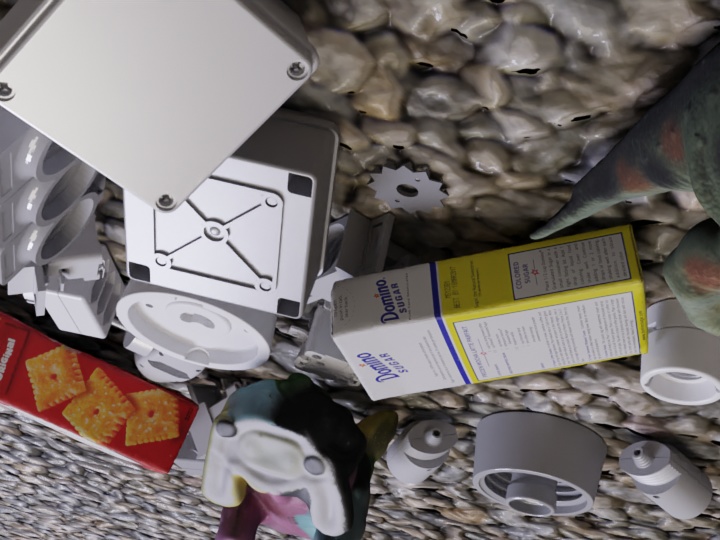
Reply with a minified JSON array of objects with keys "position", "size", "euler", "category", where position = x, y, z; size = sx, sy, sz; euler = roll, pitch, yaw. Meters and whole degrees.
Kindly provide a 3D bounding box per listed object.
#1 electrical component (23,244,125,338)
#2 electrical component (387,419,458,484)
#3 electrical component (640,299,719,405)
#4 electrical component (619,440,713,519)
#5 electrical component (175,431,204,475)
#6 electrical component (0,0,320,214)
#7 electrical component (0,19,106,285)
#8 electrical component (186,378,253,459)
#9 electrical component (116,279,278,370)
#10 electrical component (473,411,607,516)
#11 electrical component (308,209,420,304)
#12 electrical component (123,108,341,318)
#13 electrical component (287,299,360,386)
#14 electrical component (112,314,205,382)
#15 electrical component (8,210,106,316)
[{"position":[-0.225,0.010,0.801],"size":[0.077,0.047,0.065],"euler":[11,151,9],"category":"electrical component"},{"position":[0.054,0.151,0.916],"size":[0.043,0.043,0.081],"euler":[19,151,-5],"category":"electrical component"},{"position":[0.201,0.052,0.662],"size":[0.055,0.047,0.055],"euler":[12,151,7],"category":"electrical component"},{"position":[0.237,0.159,0.839],"size":[0.043,0.043,0.081],"euler":[-13,140,42],"category":"electrical component"},{"position":[-0.142,0.164,1.033],"size":[0.083,0.047,0.075],"euler":[0,148,27],"category":"electrical component"},{"position":[-0.095,-0.098,0.486],"size":[0.109,0.056,0.109],"euler":[-42,125,17],"category":"electrical component"},{"position":[-0.183,-0.064,0.590],"size":[0.062,0.089,0.150],"euler":[38,150,3],"category":"electrical component"},{"position":[-0.114,0.130,0.933],"size":[0.064,0.081,0.042],"euler":[-33,158,21],"category":"electrical component"},{"position":[-0.106,0.018,0.741],"size":[0.108,0.060,0.108],"euler":[12,152,7],"category":"electrical component"},{"position":[0.144,0.166,0.880],"size":[0.108,0.060,0.108],"euler":[12,151,7],"category":"electrical component"},{"position":[0.000,0.000,0.676],"size":[0.064,0.042,0.081],"euler":[31,148,-28],"category":"electrical component"},{"position":[-0.073,-0.038,0.599],"size":[0.109,0.056,0.108],"euler":[13,133,5],"category":"electrical component"},{"position":[-0.014,0.042,0.737],"size":[0.081,0.063,0.042],"euler":[20,153,-10],"category":"electrical component"},{"position":[-0.160,0.052,0.847],"size":[0.079,0.043,0.077],"euler":[28,149,-23],"category":"electrical component"},{"position":[-0.206,-0.016,0.720],"size":[0.064,0.081,0.042],"euler":[-7,158,-20],"category":"electrical component"}]
